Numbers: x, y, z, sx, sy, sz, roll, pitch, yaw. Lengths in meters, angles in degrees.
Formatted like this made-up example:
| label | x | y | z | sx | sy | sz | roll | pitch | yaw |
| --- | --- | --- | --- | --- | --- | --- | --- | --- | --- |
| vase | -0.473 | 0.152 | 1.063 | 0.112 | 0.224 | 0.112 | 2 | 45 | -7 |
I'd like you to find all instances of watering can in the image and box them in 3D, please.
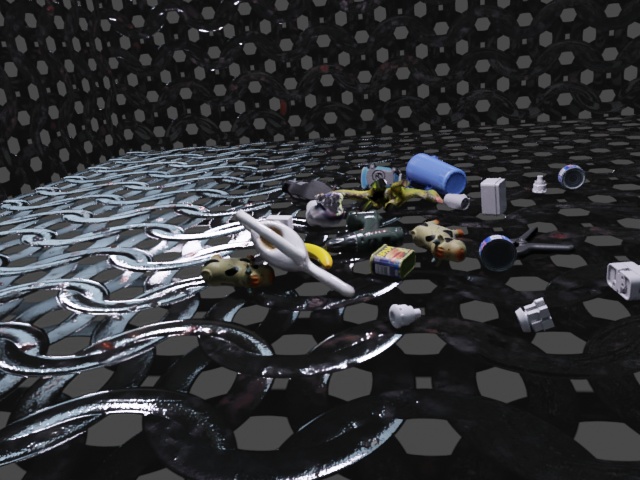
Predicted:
| label | x | y | z | sx | sy | sz | roll | pitch | yaw |
| --- | --- | --- | --- | --- | --- | --- | --- | --- | --- |
| watering can | -0.067 | 0.042 | 1.295 | 0.348 | 0.104 | 0.223 | 36 | -6 | 4 |

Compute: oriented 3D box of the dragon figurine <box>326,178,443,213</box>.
| label | x | y | z | sx | sy | sz | roll | pitch | yaw |
| --- | --- | --- | --- | --- | --- | --- | --- | --- | --- |
| dragon figurine | 0.240 | -0.161 | 1.879 | 0.410 | 0.122 | 0.243 | 6 | 5 | 25 |

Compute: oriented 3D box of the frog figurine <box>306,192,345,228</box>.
| label | x | y | z | sx | sy | sz | roll | pitch | yaw |
| --- | --- | --- | --- | --- | --- | --- | --- | --- | --- |
| frog figurine | 0.005 | -0.087 | 1.734 | 0.139 | 0.123 | 0.157 | -32 | -5 | -37 |
